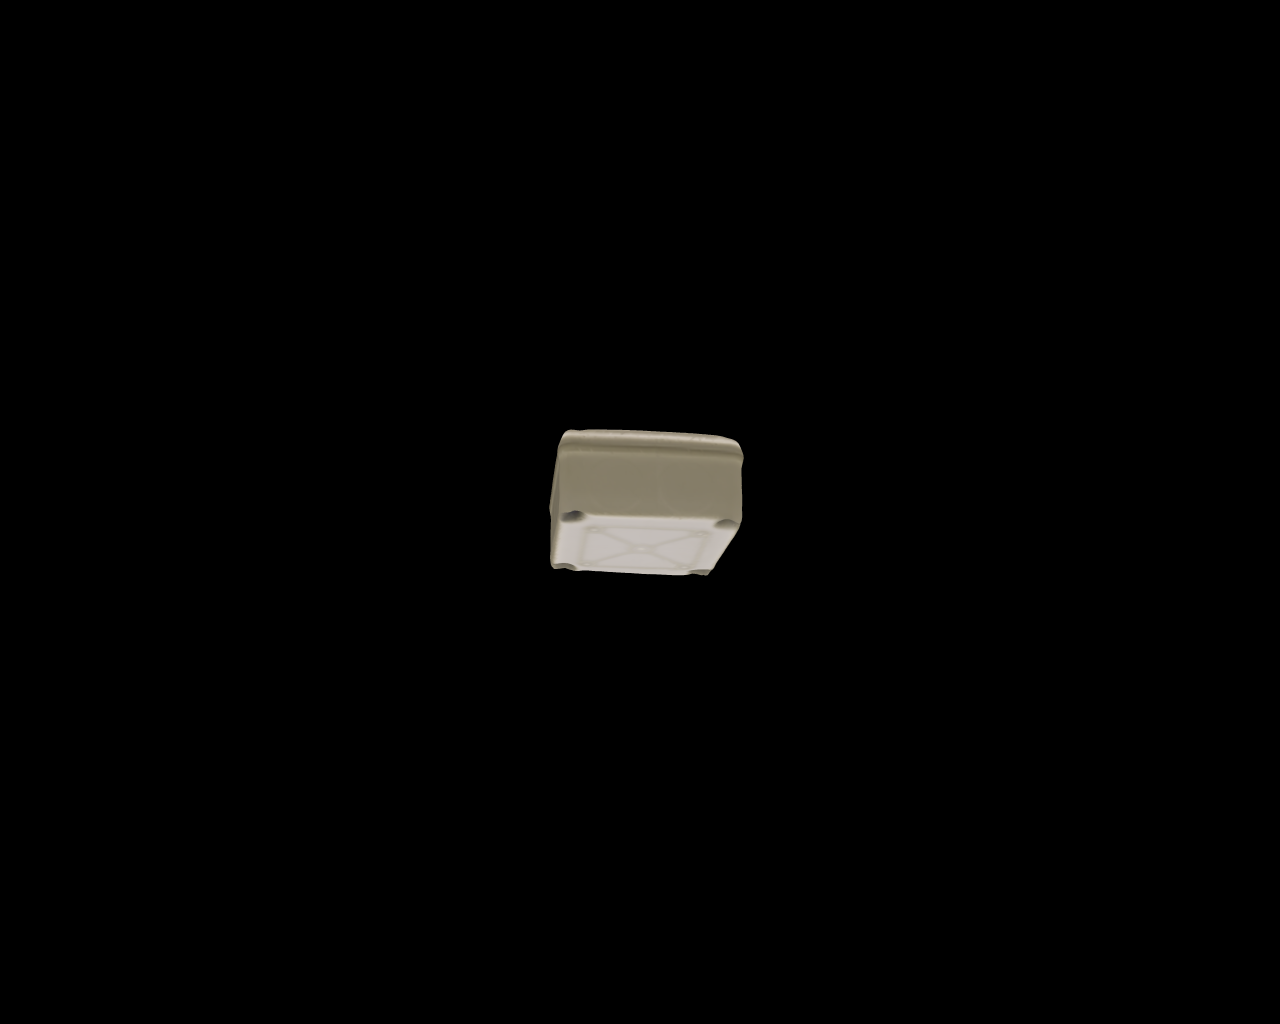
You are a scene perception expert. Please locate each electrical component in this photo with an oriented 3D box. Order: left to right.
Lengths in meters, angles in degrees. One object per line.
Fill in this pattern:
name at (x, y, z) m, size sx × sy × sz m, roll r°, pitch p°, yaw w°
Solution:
electrical component at (0.001, -0.003, 0.650) m, size 0.109 × 0.056 × 0.108 m, roll 3°, pitch -22°, yaw -7°
